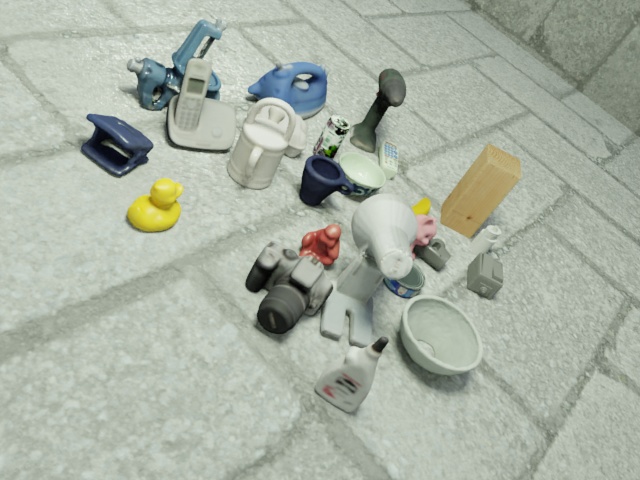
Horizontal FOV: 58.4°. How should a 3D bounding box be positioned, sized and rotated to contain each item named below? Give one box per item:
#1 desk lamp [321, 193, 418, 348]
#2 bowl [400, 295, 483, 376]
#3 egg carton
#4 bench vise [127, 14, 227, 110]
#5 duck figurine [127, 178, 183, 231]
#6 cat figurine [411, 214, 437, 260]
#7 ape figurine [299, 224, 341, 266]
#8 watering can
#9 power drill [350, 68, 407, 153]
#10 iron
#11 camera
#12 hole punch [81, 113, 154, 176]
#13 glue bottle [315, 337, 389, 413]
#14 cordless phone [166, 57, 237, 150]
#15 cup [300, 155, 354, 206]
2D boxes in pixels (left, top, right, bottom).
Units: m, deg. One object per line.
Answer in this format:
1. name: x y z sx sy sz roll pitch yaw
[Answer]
1. desk lamp: 0.096 0.048 1.020 0.118 0.213 0.203 20 41 -13
2. bowl: 0.212 0.187 1.059 0.168 0.074 0.167 18 41 -16
3. egg carton: -0.100 -0.256 1.324 0.150 0.069 0.107 18 41 -16
4. bench vise: -0.284 -0.367 1.204 0.208 0.219 0.121 -21 62 -44
5. duck figurine: -0.282 -0.069 1.001 0.077 0.086 0.105 44 41 15
6. cat figurine: 0.194 -0.017 1.226 0.128 0.117 0.067 4 46 -29
7. ape figurine: 0.010 0.004 1.107 0.077 0.092 0.076 47 42 18
8. watering can: -0.114 -0.211 1.171 0.101 0.194 0.172 10 44 -24
9. power drill: 0.154 -0.332 1.457 0.076 0.208 0.229 22 40 -11
10. iron: -0.049 -0.393 1.443 0.259 0.141 0.118 -22 62 -44
11. camera: -0.061 0.082 0.974 0.143 0.100 0.137 34 39 3
12. hole punch: -0.373 -0.191 1.065 0.108 0.091 0.101 35 39 5
13. glue bottle: 0.058 0.197 0.874 0.078 0.173 0.037 30 39 -1
14. cordless phone: -0.230 -0.278 1.173 0.148 0.185 0.094 -1 49 -33
15. cup: 0.007 -0.114 1.225 0.118 0.095 0.092 30 39 -1
